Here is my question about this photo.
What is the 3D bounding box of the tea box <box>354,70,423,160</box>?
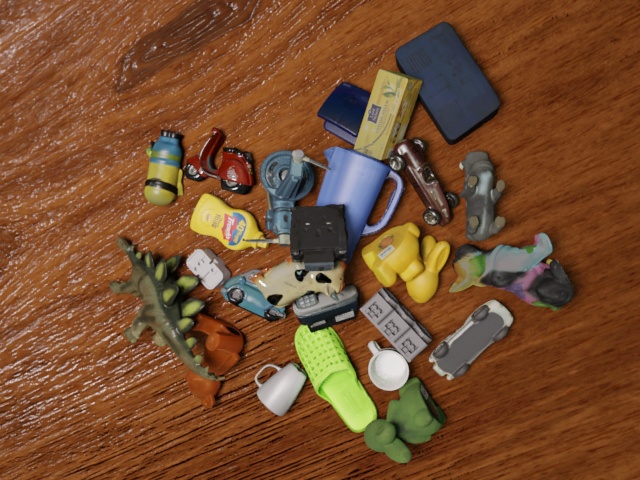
[{"bbox_3d":[0.141,-0.257,1.106,0.068,0.098,0.169,25,112,21],"label":"tea box"}]

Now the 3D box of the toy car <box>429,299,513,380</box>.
[{"bbox_3d":[0.319,0.212,1.139,0.073,0.056,0.201,44,102,3],"label":"toy car"}]

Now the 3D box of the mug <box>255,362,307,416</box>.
[{"bbox_3d":[-0.088,0.327,1.234,0.110,0.080,0.107,43,89,15],"label":"mug"}]

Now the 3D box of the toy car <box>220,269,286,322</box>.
[{"bbox_3d":[-0.141,0.119,1.230,0.162,0.109,0.103,23,79,4],"label":"toy car"}]

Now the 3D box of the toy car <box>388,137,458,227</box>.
[{"bbox_3d":[0.222,-0.121,1.121,0.202,0.089,0.053,57,145,-7],"label":"toy car"}]

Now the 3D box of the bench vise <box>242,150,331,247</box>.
[{"bbox_3d":[-0.071,-0.108,1.148,0.129,0.240,0.223,14,68,-11],"label":"bench vise"}]

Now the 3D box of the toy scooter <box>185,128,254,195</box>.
[{"bbox_3d":[-0.227,-0.187,1.259,0.184,0.075,0.135,19,94,18],"label":"toy scooter"}]

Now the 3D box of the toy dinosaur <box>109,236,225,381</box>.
[{"bbox_3d":[-0.359,0.155,1.228,0.198,0.105,0.472,-48,64,24],"label":"toy dinosaur"}]

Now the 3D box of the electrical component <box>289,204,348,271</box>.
[{"bbox_3d":[-0.002,-0.003,1.057,0.115,0.058,0.134,-5,62,2],"label":"electrical component"}]

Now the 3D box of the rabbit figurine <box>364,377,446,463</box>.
[{"bbox_3d":[0.169,0.400,1.131,0.170,0.159,0.121,-36,92,14],"label":"rabbit figurine"}]

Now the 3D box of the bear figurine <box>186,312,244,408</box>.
[{"bbox_3d":[-0.266,0.285,1.253,0.120,0.131,0.196,39,97,42],"label":"bear figurine"}]

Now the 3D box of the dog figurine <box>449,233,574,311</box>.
[{"bbox_3d":[0.377,0.079,1.099,0.219,0.108,0.191,-25,88,17],"label":"dog figurine"}]

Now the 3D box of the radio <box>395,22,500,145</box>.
[{"bbox_3d":[0.269,-0.330,1.133,0.131,0.073,0.229,-32,85,12],"label":"radio"}]

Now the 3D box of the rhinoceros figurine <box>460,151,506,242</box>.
[{"bbox_3d":[0.330,-0.093,1.101,0.073,0.112,0.190,-1,77,5],"label":"rhinoceros figurine"}]

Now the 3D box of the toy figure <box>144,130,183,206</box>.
[{"bbox_3d":[-0.376,-0.172,1.287,0.082,0.089,0.180,13,96,21],"label":"toy figure"}]

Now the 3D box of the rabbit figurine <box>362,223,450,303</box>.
[{"bbox_3d":[0.195,0.053,1.142,0.162,0.122,0.173,-42,110,-7],"label":"rabbit figurine"}]

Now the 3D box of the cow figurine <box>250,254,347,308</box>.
[{"bbox_3d":[-0.032,0.083,1.116,0.195,0.085,0.127,-27,98,22],"label":"cow figurine"}]

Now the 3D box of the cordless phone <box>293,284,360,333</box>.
[{"bbox_3d":[0.001,0.101,1.207,0.147,0.088,0.184,-18,58,-2],"label":"cordless phone"}]

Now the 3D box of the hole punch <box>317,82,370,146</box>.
[{"bbox_3d":[0.067,-0.280,1.177,0.142,0.092,0.115,31,94,15],"label":"hole punch"}]
